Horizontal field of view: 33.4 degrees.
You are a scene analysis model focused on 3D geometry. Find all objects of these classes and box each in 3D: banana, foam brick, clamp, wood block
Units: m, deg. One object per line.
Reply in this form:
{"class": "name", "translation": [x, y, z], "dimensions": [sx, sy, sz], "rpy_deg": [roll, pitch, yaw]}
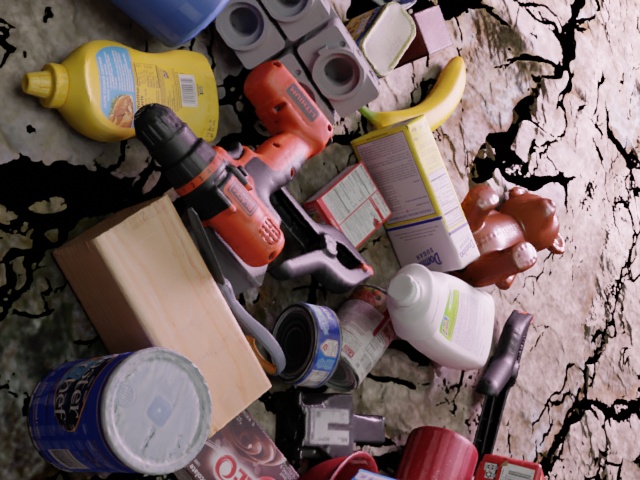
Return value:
{"class": "banana", "translation": [0.128, -0.166, 1.298], "dimensions": [0.197, 0.037, 0.069], "rpy_deg": [-31, 103, -40]}
{"class": "foam brick", "translation": [0.108, -0.239, 1.271], "dimensions": [0.052, 0.078, 0.051], "rpy_deg": [-30, 100, -42]}
{"class": "clamp", "translation": [-0.007, 0.001, 1.113], "dimensions": [0.171, 0.039, 0.120], "rpy_deg": [23, 51, -53]}
{"class": "clamp", "translation": [0.217, 0.169, 1.283], "dimensions": [0.209, 0.036, 0.165], "rpy_deg": [-57, 156, -48]}
{"class": "wood block", "translation": [-0.145, 0.074, 0.986], "dimensions": [0.090, 0.091, 0.206], "rpy_deg": [-36, 105, -38]}

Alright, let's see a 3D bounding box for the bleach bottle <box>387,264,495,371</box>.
{"class": "bleach bottle", "translation": [0.127, 0.074, 1.160], "dimensions": [0.250, 0.068, 0.102], "rpy_deg": [37, 58, -62]}

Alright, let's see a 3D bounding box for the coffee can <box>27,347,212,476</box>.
{"class": "coffee can", "translation": [-0.173, 0.148, 0.914], "dimensions": [0.102, 0.141, 0.103], "rpy_deg": [9, 75, -39]}

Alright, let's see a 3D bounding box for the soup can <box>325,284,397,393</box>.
{"class": "soup can", "translation": [0.038, 0.106, 1.148], "dimensions": [0.068, 0.069, 0.102], "rpy_deg": [54, 53, -18]}

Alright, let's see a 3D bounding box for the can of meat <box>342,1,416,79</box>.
{"class": "can of meat", "translation": [0.051, -0.218, 1.214], "dimensions": [0.057, 0.084, 0.102], "rpy_deg": [47, 55, -23]}

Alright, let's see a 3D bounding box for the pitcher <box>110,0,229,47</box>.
{"class": "pitcher", "translation": [-0.189, -0.292, 0.979], "dimensions": [0.242, 0.145, 0.149], "rpy_deg": [42, 54, -24]}

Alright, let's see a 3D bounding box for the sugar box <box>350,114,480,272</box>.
{"class": "sugar box", "translation": [0.109, -0.048, 1.223], "dimensions": [0.048, 0.094, 0.176], "rpy_deg": [-32, 103, -39]}

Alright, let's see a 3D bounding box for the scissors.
{"class": "scissors", "translation": [-0.076, 0.060, 0.999], "dimensions": [0.016, 0.096, 0.202], "rpy_deg": [-45, 149, -33]}

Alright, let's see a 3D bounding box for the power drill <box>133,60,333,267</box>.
{"class": "power drill", "translation": [-0.076, -0.092, 1.017], "dimensions": [0.184, 0.057, 0.187], "rpy_deg": [51, 46, -19]}

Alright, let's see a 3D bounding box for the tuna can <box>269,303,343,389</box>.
{"class": "tuna can", "translation": [-0.016, 0.107, 1.091], "dimensions": [0.033, 0.086, 0.086], "rpy_deg": [14, 73, -35]}

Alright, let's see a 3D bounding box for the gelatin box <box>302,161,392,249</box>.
{"class": "gelatin box", "translation": [0.032, -0.035, 1.197], "dimensions": [0.089, 0.030, 0.073], "rpy_deg": [-43, 107, -37]}

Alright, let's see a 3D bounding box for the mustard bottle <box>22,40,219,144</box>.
{"class": "mustard bottle", "translation": [-0.190, -0.140, 1.012], "dimensions": [0.191, 0.058, 0.096], "rpy_deg": [0, 79, -40]}

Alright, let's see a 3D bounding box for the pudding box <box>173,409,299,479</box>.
{"class": "pudding box", "translation": [-0.083, 0.226, 1.040], "dimensions": [0.113, 0.039, 0.090], "rpy_deg": [54, 53, -19]}

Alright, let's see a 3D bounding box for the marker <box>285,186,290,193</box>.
{"class": "marker", "translation": [-0.023, -0.019, 1.154], "dimensions": [0.020, 0.020, 0.121], "rpy_deg": [-45, 110, -36]}

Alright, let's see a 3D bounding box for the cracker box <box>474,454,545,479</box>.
{"class": "cracker box", "translation": [0.204, 0.352, 1.178], "dimensions": [0.213, 0.072, 0.164], "rpy_deg": [63, 42, -55]}

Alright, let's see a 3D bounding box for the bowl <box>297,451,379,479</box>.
{"class": "bowl", "translation": [0.002, 0.284, 1.067], "dimensions": [0.161, 0.055, 0.162], "rpy_deg": [-31, 126, -56]}

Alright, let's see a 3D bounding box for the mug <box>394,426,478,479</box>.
{"class": "mug", "translation": [0.131, 0.267, 1.186], "dimensions": [0.117, 0.093, 0.081], "rpy_deg": [55, 46, -39]}
